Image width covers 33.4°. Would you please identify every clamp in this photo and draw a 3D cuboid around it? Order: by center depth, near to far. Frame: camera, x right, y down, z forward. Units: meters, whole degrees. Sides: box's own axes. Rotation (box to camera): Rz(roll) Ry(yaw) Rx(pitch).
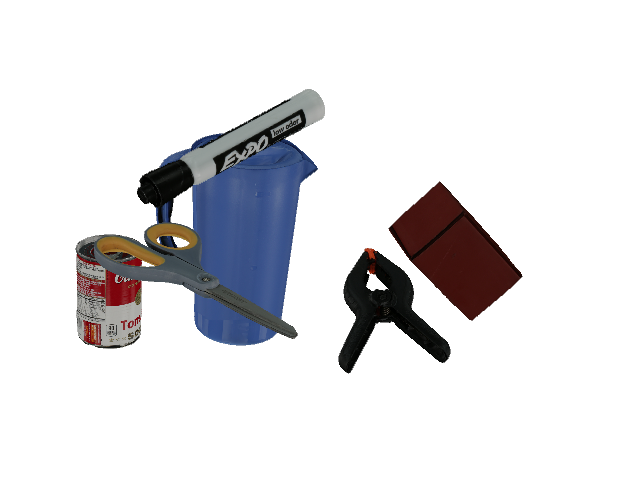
[{"bbox_3d":[0.080,0.078,1.189,0.120,0.171,0.039,5,-43,-4],"label":"clamp"}]

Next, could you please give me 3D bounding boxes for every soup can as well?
[{"bbox_3d":[-0.221,0.054,1.115,0.068,0.102,0.068,4,22,-2],"label":"soup can"}]

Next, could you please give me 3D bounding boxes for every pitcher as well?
[{"bbox_3d":[-0.104,-0.001,1.284,0.149,0.243,0.144,19,26,29],"label":"pitcher"}]

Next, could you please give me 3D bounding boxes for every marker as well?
[{"bbox_3d":[-0.047,-0.050,0.573,0.120,0.020,0.020,-32,18,-31],"label":"marker"}]

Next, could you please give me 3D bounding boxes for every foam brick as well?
[{"bbox_3d":[0.097,0.008,0.765,0.078,0.051,0.053,44,9,-31],"label":"foam brick"}]

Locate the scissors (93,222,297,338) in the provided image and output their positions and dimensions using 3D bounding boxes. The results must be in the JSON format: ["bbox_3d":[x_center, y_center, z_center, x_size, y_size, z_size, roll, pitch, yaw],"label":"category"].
[{"bbox_3d":[-0.087,0.025,0.850,0.202,0.016,0.096,17,30,22],"label":"scissors"}]
